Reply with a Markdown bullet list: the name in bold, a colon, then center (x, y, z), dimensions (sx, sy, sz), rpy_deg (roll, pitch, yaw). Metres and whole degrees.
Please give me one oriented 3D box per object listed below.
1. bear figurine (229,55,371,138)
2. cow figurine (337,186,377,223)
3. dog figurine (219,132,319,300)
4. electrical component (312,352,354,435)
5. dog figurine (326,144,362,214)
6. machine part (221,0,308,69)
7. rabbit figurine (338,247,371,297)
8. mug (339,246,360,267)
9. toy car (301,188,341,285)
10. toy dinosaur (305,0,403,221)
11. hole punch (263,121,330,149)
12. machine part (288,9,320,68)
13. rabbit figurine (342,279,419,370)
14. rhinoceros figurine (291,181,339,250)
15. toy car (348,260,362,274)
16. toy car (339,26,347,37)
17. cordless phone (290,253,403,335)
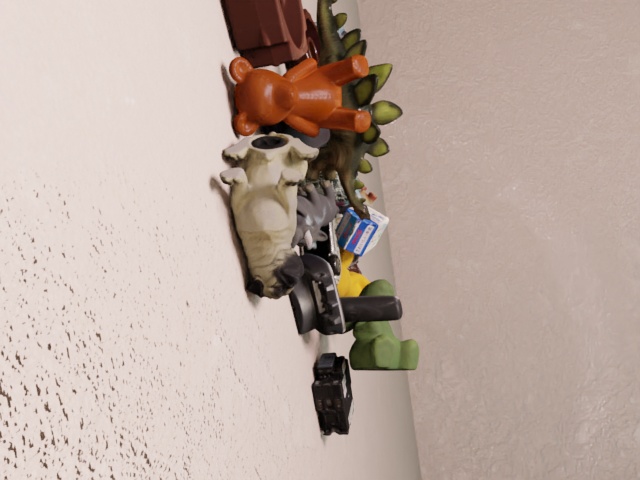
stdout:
- **bear figurine**: center (-0.029, -0.211, 0.782), dimensions (0.196, 0.132, 0.120), rpy_deg (-14, 105, -52)
- **cow figurine**: center (0.086, -0.082, 1.400), dimensions (0.127, 0.085, 0.195), rpy_deg (-57, -157, 13)
- **dog figurine**: center (-0.066, -0.035, 0.740), dimensions (0.172, 0.121, 0.190), rpy_deg (-66, 160, -52)
- **electrical component**: center (0.027, 0.288, 1.034), dimensions (0.115, 0.058, 0.134), rpy_deg (-51, 132, -76)
- **dog figurine**: center (0.041, -0.148, 1.261), dimensions (0.219, 0.109, 0.191), rpy_deg (-63, 141, -77)
- **machine part**: center (-0.087, -0.379, 0.839), dimensions (0.201, 0.087, 0.200), rpy_deg (-76, 156, -63)
- **rabbit figurine**: center (0.050, 0.092, 1.122), dimensions (0.173, 0.122, 0.162), rpy_deg (35, 44, -63)
- **mug**: center (0.052, 0.009, 1.302), dimensions (0.109, 0.081, 0.107), rpy_deg (44, 11, 1)
- **toy car**: center (-0.002, -0.003, 1.031), dimensions (0.056, 0.074, 0.201), rpy_deg (44, 40, -71)
- **toy dinosaur**: center (0.038, -0.262, 0.970), dimensions (0.105, 0.199, 0.470), rpy_deg (-26, 102, -53)
- **hole punch**: center (-0.057, -0.196, 0.910), dimensions (0.116, 0.092, 0.142), rpy_deg (-42, 131, -40)
- **machine part**: center (-0.030, -0.398, 1.154), dimensions (0.179, 0.056, 0.179), rpy_deg (-13, 90, -73)
- **rabbit figurine**: center (0.109, 0.164, 1.035), dimensions (0.121, 0.159, 0.170), rpy_deg (12, 71, -31)
- **rhinoceros figurine**: center (-0.027, -0.039, 0.921), dimensions (0.190, 0.073, 0.112), rpy_deg (-42, 120, -63)
- **toy car**: center (0.081, 0.088, 1.423), dimensions (0.202, 0.053, 0.089), rpy_deg (34, 53, -75)
- **toy car**: center (0.009, -0.444, 1.298), dimensions (0.103, 0.109, 0.161), rpy_deg (-118, -159, -62)
- **cordless phone**: center (0.046, 0.094, 0.936), dimensions (0.089, 0.184, 0.146), rpy_deg (-62, 143, -62)
